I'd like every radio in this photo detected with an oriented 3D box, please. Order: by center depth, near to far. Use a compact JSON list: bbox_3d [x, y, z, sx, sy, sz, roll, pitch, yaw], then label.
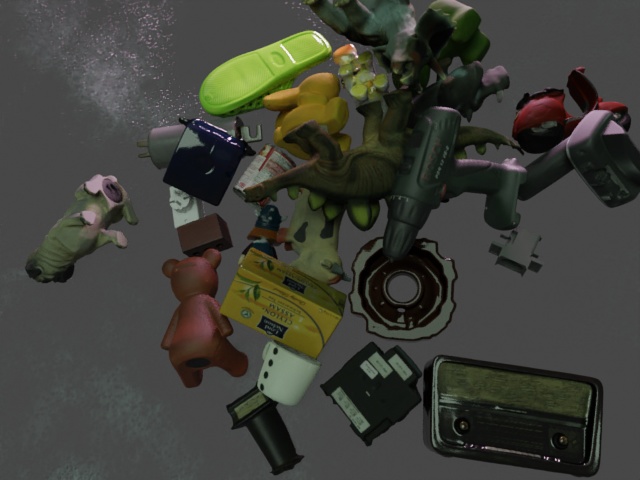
[{"bbox_3d":[0.258,0.240,0.738,0.230,0.073,0.131,7,74,4],"label":"radio"}]

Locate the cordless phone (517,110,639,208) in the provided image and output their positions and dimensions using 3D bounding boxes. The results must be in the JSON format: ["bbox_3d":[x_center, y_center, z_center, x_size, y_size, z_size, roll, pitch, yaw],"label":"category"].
[{"bbox_3d":[0.405,-0.096,0.840,0.184,0.146,0.089,-36,24,28],"label":"cordless phone"}]

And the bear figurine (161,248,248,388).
[{"bbox_3d":[-0.197,0.122,0.882,0.120,0.131,0.196,-17,51,5],"label":"bear figurine"}]

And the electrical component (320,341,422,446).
[{"bbox_3d":[0.087,0.222,0.806,0.134,0.058,0.115,-38,71,-3],"label":"electrical component"}]

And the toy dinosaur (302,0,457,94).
[{"bbox_3d":[0.081,-0.372,0.896,0.131,0.192,0.405,-45,39,7],"label":"toy dinosaur"}]

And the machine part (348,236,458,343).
[{"bbox_3d":[0.131,0.078,0.847,0.179,0.056,0.179,-3,72,10],"label":"machine part"}]

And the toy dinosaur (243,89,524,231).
[{"bbox_3d":[0.110,-0.125,0.841,0.471,0.105,0.198,-20,101,-11],"label":"toy dinosaur"}]

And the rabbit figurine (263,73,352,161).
[{"bbox_3d":[-0.014,-0.227,0.964,0.163,0.121,0.173,-2,57,21],"label":"rabbit figurine"}]

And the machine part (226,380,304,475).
[{"bbox_3d":[-0.084,0.293,0.828,0.084,0.039,0.139,-35,66,-11],"label":"machine part"}]

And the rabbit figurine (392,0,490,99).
[{"bbox_3d":[0.184,-0.337,0.947,0.170,0.121,0.159,-48,65,9],"label":"rabbit figurine"}]

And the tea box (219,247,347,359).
[{"bbox_3d":[-0.056,0.096,0.822,0.170,0.068,0.098,25,118,-3],"label":"tea box"}]

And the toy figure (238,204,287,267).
[{"bbox_3d":[-0.100,0.014,0.914,0.058,0.064,0.154,-12,60,46],"label":"toy figure"}]

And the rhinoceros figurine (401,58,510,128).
[{"bbox_3d":[0.224,-0.240,0.909,0.190,0.112,0.073,-24,40,16],"label":"rhinoceros figurine"}]

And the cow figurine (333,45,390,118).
[{"bbox_3d":[0.078,-0.281,0.968,0.068,0.098,0.167,-27,50,5],"label":"cow figurine"}]

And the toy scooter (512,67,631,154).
[{"bbox_3d":[0.400,-0.218,0.881,0.184,0.075,0.135,-9,70,5],"label":"toy scooter"}]

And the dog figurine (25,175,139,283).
[{"bbox_3d":[-0.449,-0.021,0.985,0.191,0.121,0.172,-25,34,20],"label":"dog figurine"}]

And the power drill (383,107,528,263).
[{"bbox_3d":[0.199,-0.067,0.800,0.207,0.086,0.232,11,91,-19],"label":"power drill"}]

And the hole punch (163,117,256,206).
[{"bbox_3d":[-0.198,-0.133,0.925,0.142,0.115,0.092,26,33,-11],"label":"hole punch"}]

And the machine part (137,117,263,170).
[{"bbox_3d":[-0.224,-0.178,0.994,0.243,0.079,0.079,-5,71,8],"label":"machine part"}]

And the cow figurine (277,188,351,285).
[{"bbox_3d":[-0.002,-0.003,0.889,0.127,0.085,0.195,9,73,21],"label":"cow figurine"}]
